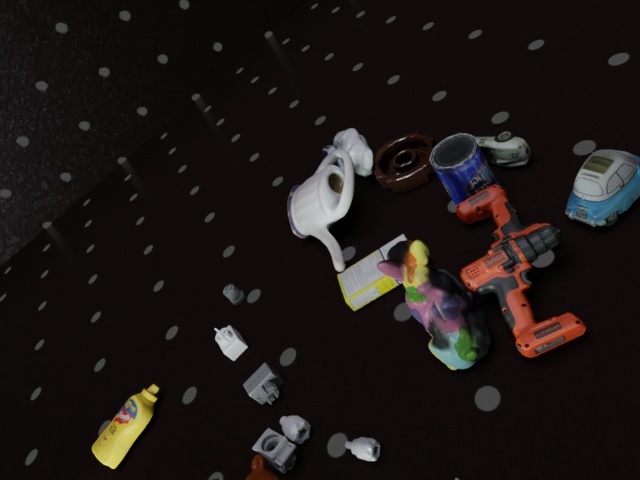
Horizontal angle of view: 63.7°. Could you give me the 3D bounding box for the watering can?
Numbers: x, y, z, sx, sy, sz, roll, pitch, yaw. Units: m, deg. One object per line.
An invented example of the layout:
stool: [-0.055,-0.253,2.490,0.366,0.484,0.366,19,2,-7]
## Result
watering can: [0.004,-0.064,1.274,0.103,0.355,0.221,23,-32,-29]

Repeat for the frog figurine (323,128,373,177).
frog figurine: [0.100,-0.233,1.368,0.124,0.137,0.158,-25,7,-28]
